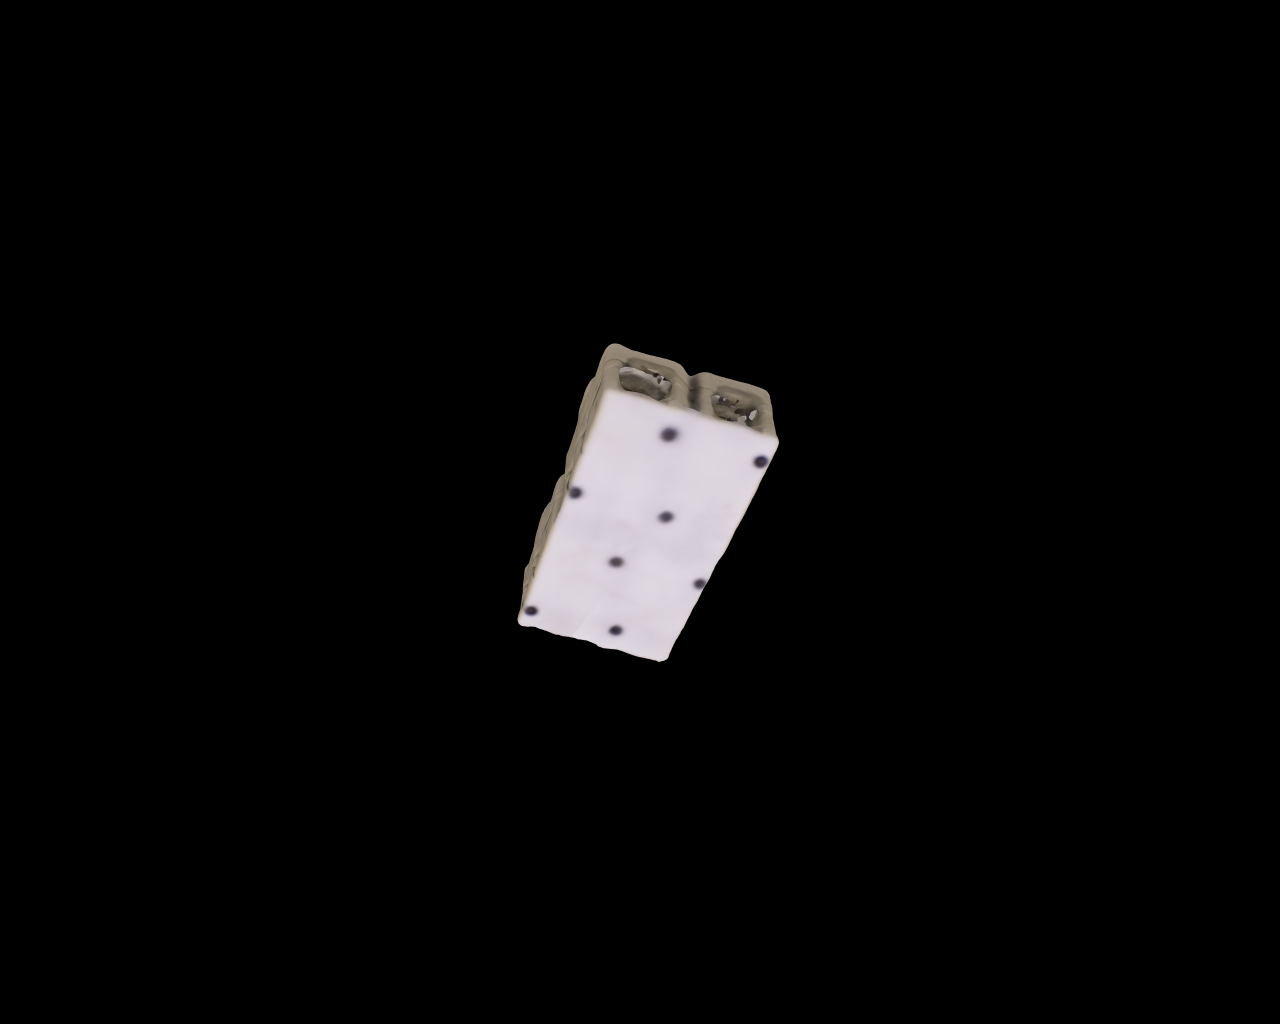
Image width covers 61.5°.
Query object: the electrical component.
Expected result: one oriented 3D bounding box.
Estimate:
[{"bbox_3d":[0.001,-0.003,0.650,0.105,0.186,0.060,15,36,-11],"label":"electrical component"}]
